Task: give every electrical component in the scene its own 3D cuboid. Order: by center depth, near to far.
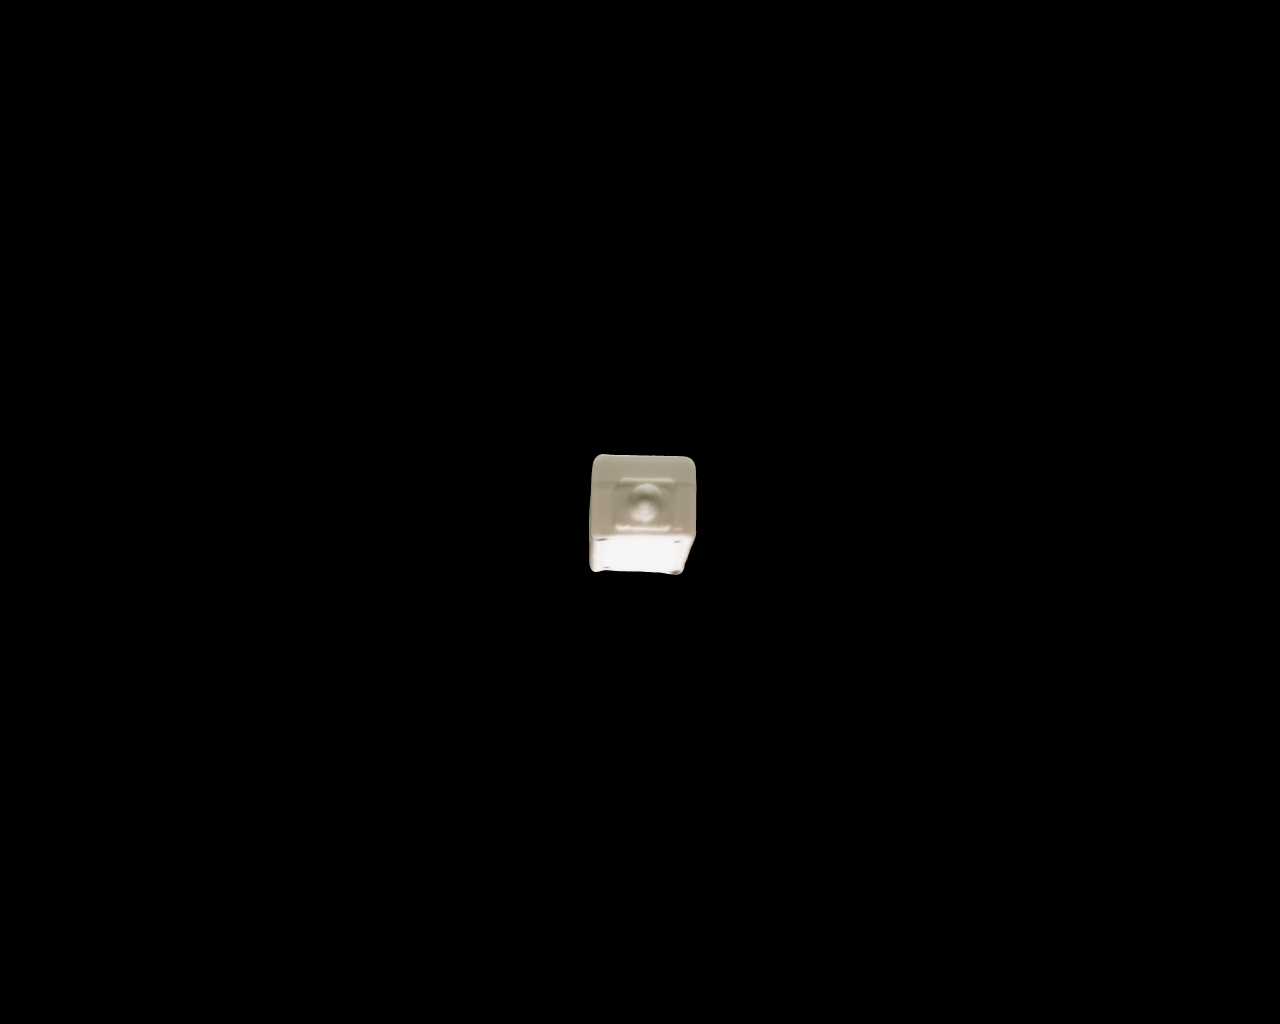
[{"bbox_3d":[0.001,-0.003,0.650,0.062,0.061,0.096,1,-19,-3],"label":"electrical component"}]
